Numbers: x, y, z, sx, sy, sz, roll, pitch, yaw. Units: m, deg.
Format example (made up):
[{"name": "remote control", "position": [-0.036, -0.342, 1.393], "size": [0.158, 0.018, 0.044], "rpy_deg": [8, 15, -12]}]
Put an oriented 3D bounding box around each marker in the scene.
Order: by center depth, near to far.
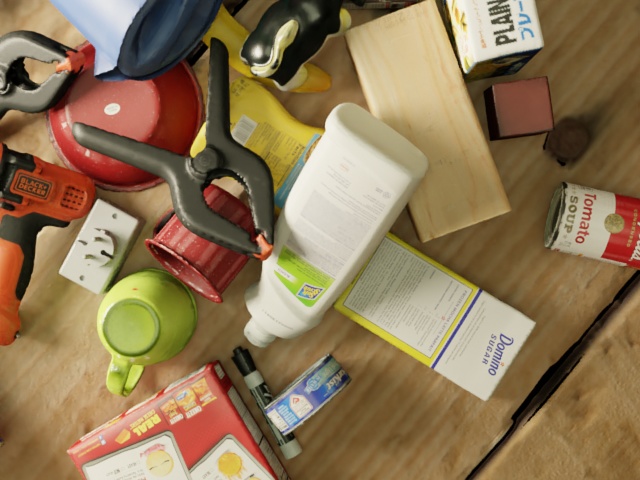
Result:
[{"name": "marker", "position": [-0.054, 0.160, 1.058], "size": [0.020, 0.020, 0.121], "rpy_deg": [-29, 90, 2]}]

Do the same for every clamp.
[{"name": "clamp", "position": [-0.116, -0.065, 0.970], "size": [0.164, 0.036, 0.210], "rpy_deg": [-28, 80, -9]}, {"name": "clamp", "position": [-0.300, -0.146, 1.020], "size": [0.172, 0.039, 0.120], "rpy_deg": [2, 121, 22]}]

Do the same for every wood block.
[{"name": "wood block", "position": [0.100, -0.110, 1.010], "size": [0.090, 0.091, 0.206], "rpy_deg": [-20, 91, 3]}]

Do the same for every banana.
[{"name": "banana", "position": [-0.076, -0.204, 1.041], "size": [0.069, 0.037, 0.198], "rpy_deg": [-42, 90, 5]}]

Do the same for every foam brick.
[{"name": "foam brick", "position": [0.187, -0.124, 1.013], "size": [0.053, 0.078, 0.051], "rpy_deg": [-7, 93, 2]}]

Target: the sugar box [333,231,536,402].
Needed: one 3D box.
[{"name": "sugar box", "position": [0.110, 0.071, 1.037], "size": [0.176, 0.048, 0.093], "rpy_deg": [32, 93, -3]}]

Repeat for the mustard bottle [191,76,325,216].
[{"name": "mustard bottle", "position": [-0.022, -0.069, 1.031], "size": [0.191, 0.058, 0.096], "rpy_deg": [34, 95, 1]}]

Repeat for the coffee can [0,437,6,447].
[{"name": "coffee can", "position": [-0.386, 0.168, 1.029], "size": [0.103, 0.103, 0.140], "rpy_deg": [-33, 90, 2]}]

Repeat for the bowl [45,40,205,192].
[{"name": "bowl", "position": [-0.196, -0.127, 1.039], "size": [0.162, 0.055, 0.162], "rpy_deg": [0, 92, 3]}]

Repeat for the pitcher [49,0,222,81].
[{"name": "pitcher", "position": [-0.206, -0.277, 0.988], "size": [0.243, 0.149, 0.145], "rpy_deg": [43, 135, 13]}]

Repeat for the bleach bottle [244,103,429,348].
[{"name": "bleach bottle", "position": [-0.006, 0.001, 0.987], "size": [0.102, 0.068, 0.251], "rpy_deg": [36, 120, 2]}]

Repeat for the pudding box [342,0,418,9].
[{"name": "pudding box", "position": [0.049, -0.281, 1.033], "size": [0.090, 0.039, 0.113], "rpy_deg": [-1, 92, 3]}]

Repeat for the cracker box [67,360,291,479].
[{"name": "cracker box", "position": [-0.117, 0.248, 1.037], "size": [0.164, 0.072, 0.214], "rpy_deg": [-31, 91, 5]}]

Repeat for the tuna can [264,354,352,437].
[{"name": "tuna can", "position": [-0.012, 0.148, 1.023], "size": [0.086, 0.086, 0.034], "rpy_deg": [-40, 87, 2]}]

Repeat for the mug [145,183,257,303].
[{"name": "mug", "position": [-0.113, -0.003, 1.024], "size": [0.117, 0.093, 0.081], "rpy_deg": [23, 68, 43]}]

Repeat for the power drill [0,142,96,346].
[{"name": "power drill", "position": [-0.325, -0.002, 1.011], "size": [0.184, 0.057, 0.188], "rpy_deg": [19, 99, -30]}]

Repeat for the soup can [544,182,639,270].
[{"name": "soup can", "position": [0.272, -0.013, 1.017], "size": [0.102, 0.068, 0.068], "rpy_deg": [13, 92, 2]}]
